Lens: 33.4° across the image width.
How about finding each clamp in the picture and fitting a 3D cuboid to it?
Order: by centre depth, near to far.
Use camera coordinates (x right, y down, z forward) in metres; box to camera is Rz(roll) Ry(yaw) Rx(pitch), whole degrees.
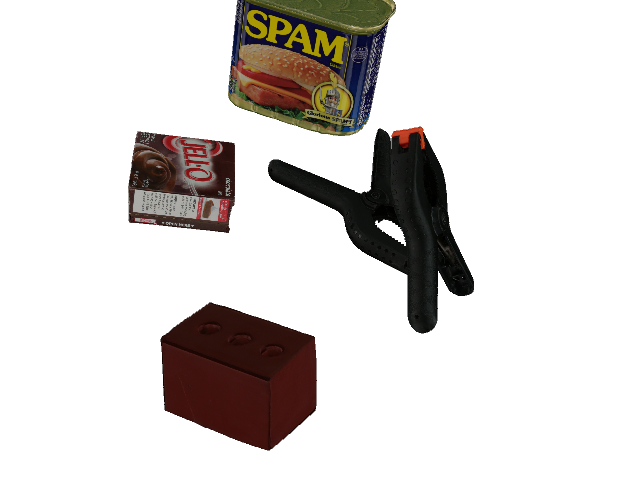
[{"bbox_3d":[0.088,-0.008,0.913,0.039,0.171,0.120,-12,17,23],"label":"clamp"},{"bbox_3d":[0.047,-0.039,1.197,0.164,0.210,0.036,-14,-37,-23],"label":"clamp"}]

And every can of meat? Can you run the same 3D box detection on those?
[{"bbox_3d":[-0.009,-0.123,0.700,0.102,0.084,0.057,19,38,12],"label":"can of meat"}]

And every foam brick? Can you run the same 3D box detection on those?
[{"bbox_3d":[-0.048,0.079,0.626,0.078,0.051,0.052,16,29,26],"label":"foam brick"}]

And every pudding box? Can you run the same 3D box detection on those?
[{"bbox_3d":[-0.121,-0.053,0.935,0.090,0.039,0.113,5,33,-8],"label":"pudding box"}]
